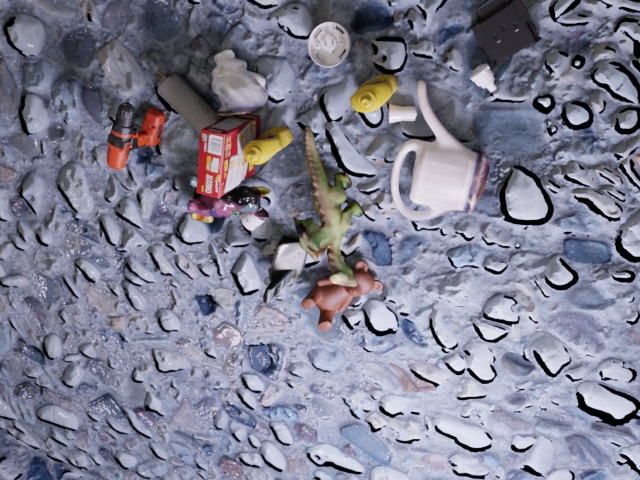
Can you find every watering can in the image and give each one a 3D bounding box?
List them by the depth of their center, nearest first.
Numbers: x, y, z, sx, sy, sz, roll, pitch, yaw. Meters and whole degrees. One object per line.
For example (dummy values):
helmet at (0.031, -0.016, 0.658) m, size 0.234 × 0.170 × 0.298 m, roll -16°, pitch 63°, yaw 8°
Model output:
watering can at (0.290, -0.192, 1.222) m, size 0.224 × 0.106 × 0.340 m, roll 13°, pitch 119°, yaw 9°

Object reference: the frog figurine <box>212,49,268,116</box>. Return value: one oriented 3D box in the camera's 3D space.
frog figurine at (-0.201, -0.392, 1.275) m, size 0.138 × 0.124 × 0.158 m, roll -9°, pitch 104°, yaw -16°

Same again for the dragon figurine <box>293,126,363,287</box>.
dragon figurine at (0.004, -0.065, 1.289) m, size 0.121 × 0.247 × 0.405 m, roll -17°, pitch 110°, yaw 27°
